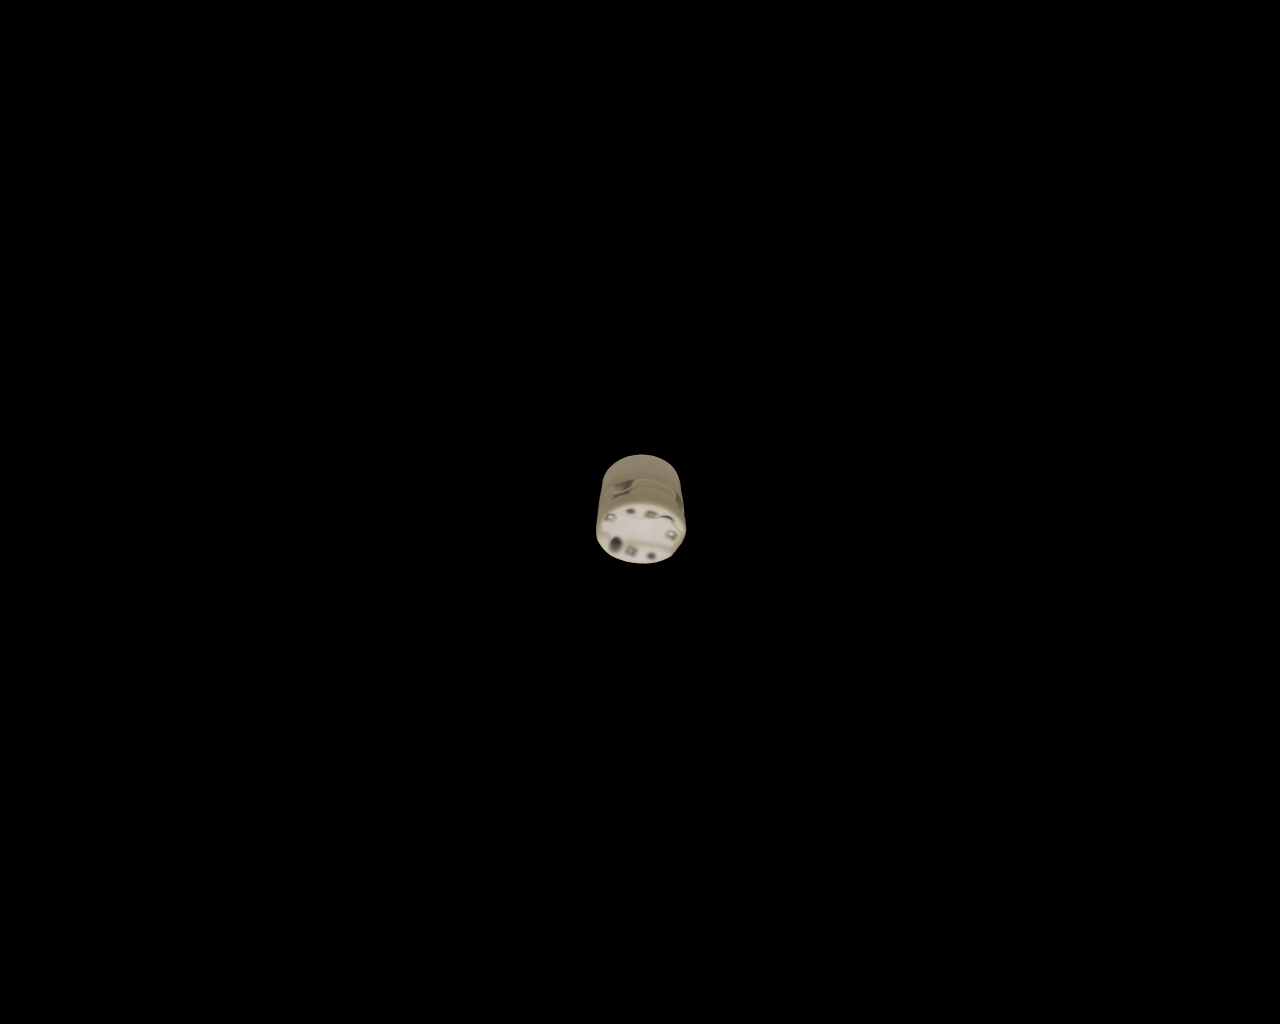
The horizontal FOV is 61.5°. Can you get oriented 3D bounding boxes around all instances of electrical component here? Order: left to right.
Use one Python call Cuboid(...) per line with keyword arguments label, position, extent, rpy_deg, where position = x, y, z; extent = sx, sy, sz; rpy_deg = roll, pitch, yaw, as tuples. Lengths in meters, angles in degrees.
Cuboid(label="electrical component", position=(0.001, -0.003, 0.650), extent=(0.055, 0.055, 0.047), rpy_deg=(0, 44, 0))
